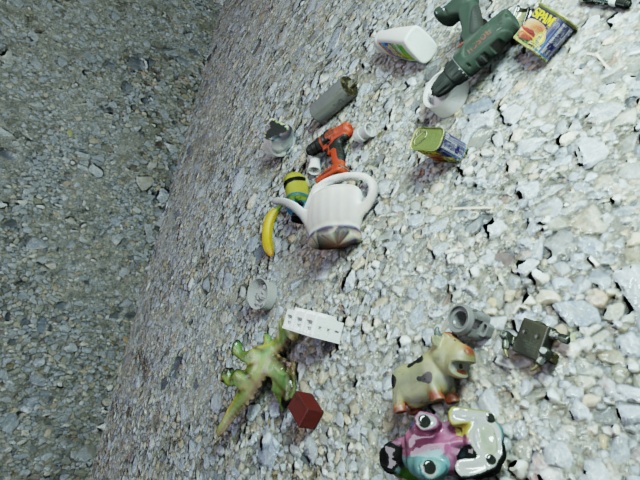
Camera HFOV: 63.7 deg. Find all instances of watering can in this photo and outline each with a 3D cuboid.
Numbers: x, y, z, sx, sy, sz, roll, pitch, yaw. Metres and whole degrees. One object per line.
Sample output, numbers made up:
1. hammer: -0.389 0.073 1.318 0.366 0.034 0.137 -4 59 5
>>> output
1. watering can: 0.004 -0.072 1.432 0.345 0.229 0.102 -14 -33 28

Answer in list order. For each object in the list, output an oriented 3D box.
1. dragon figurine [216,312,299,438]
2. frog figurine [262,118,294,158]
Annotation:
1. dragon figurine: -0.162 0.398 1.450 0.121 0.412 0.243 22 -7 -39
2. frog figurine: -0.157 -0.361 1.931 0.123 0.140 0.156 -9 -34 -8
